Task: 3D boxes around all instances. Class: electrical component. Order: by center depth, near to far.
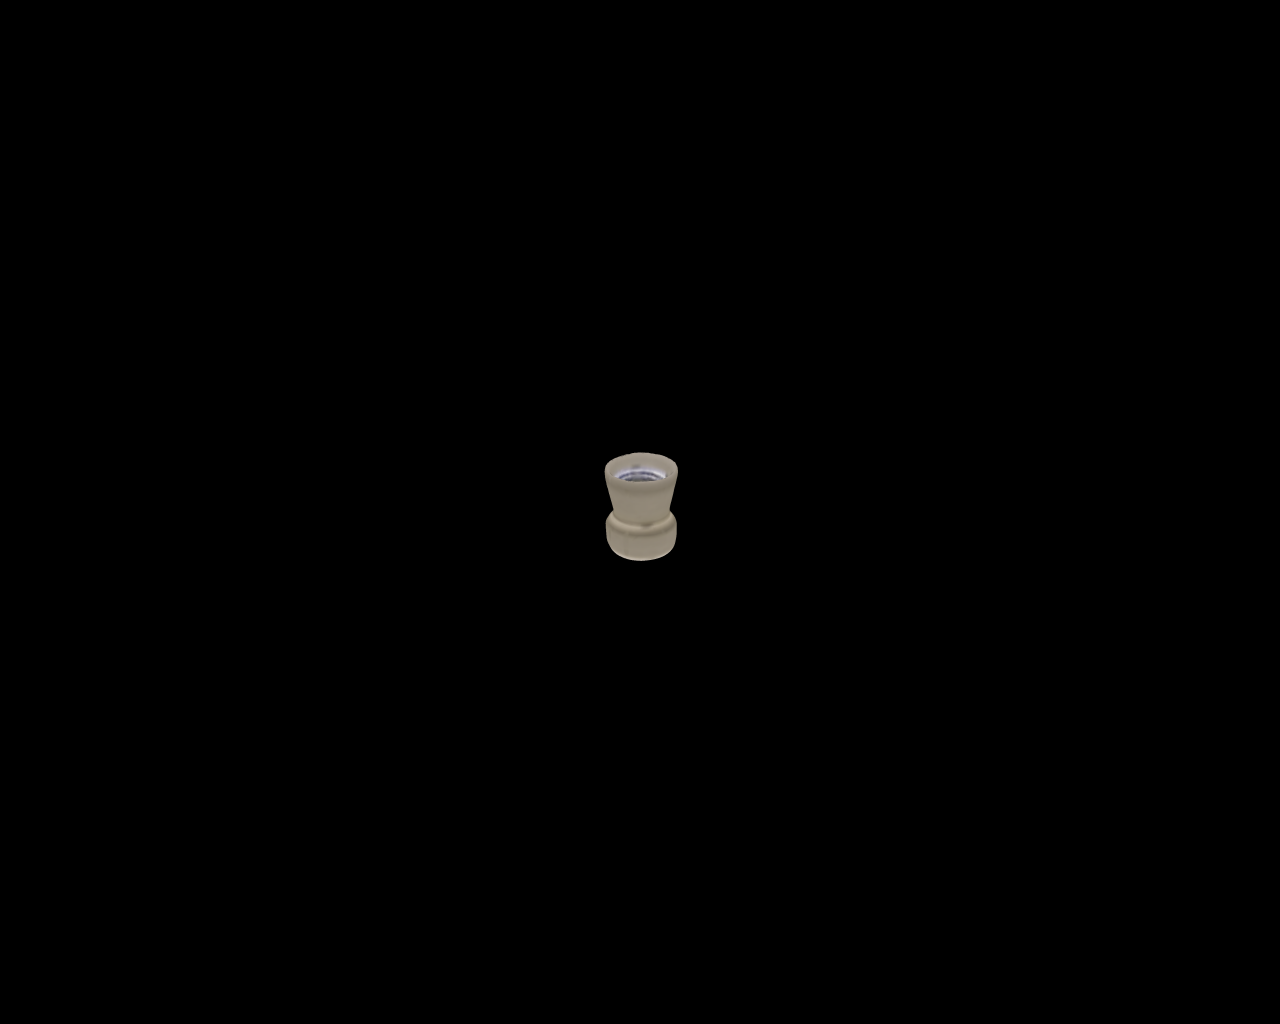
[{"bbox_3d":[0.001,-0.003,0.650,0.045,0.055,0.045,0,27,0],"label":"electrical component"}]
